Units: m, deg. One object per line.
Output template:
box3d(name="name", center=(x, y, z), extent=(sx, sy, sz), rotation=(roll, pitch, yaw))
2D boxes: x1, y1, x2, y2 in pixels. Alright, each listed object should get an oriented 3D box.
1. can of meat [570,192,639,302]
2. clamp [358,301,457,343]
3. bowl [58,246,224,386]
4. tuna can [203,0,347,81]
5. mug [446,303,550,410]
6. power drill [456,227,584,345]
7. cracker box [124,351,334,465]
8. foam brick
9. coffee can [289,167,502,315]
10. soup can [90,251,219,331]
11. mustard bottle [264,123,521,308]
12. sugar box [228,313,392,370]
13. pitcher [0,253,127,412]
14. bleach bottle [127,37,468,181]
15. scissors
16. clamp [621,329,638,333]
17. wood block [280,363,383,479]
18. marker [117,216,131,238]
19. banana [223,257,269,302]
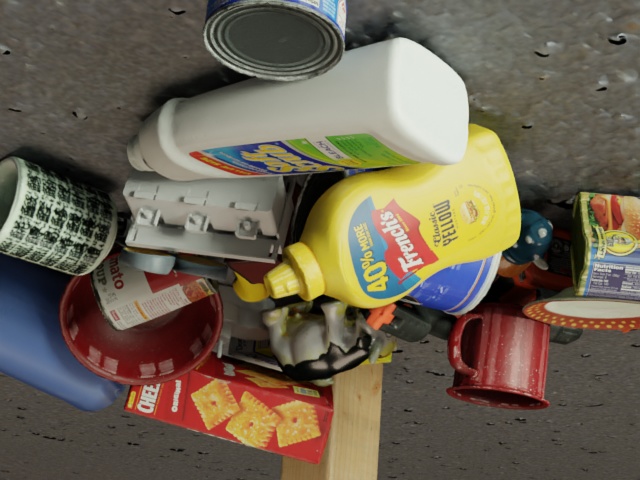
box3d(name="can of meat", center=(0.244, 0.006, 0.842), extent=(0.084, 0.102, 0.057), rotation=(5, 125, 6))
box3d(name="clamp", center=(0.061, 0.050, 0.955), extent=(0.120, 0.039, 0.171), rotation=(34, -174, 18))
box3d(name="bowl", center=(-0.179, 0.065, 1.074), extent=(0.162, 0.055, 0.162), rotation=(-3, 116, -6))
box3d(name="tuna can", center=(-0.027, -0.132, 0.644), extent=(0.086, 0.033, 0.086), rotation=(4, 158, 2))
box3d(name="mug", center=(0.157, 0.102, 0.969), extent=(0.117, 0.081, 0.093), rotation=(22, 159, -35))
box3d(name="power drill", center=(0.209, 0.051, 1.016), extent=(0.184, 0.057, 0.188), rotation=(12, 157, -18))
box3d(name="cracker box", center=(-0.093, 0.173, 1.186), extent=(0.213, 0.072, 0.164), rotation=(16, -179, 1))
box3d(name="foam brick", center=(-0.044, -0.008, 0.897), extent=(0.053, 0.078, 0.051), rotation=(-4, 158, 24))
box3d(name="coffee can", center=(0.060, -0.004, 0.851), extent=(0.140, 0.103, 0.103), rotation=(14, 156, -21))
box3d(name="soup can", center=(-0.153, 0.036, 0.993), extent=(0.102, 0.068, 0.068), rotation=(-21, 155, 2))
box3d(name="mustard bottle", center=(0.048, -0.006, 0.758), extent=(0.191, 0.096, 0.058), rotation=(-24, -153, -16))
box3d(name="sugar box", center=(-0.012, 0.122, 1.254), extent=(0.177, 0.048, 0.093), rotation=(-14, 151, 36))
box3d(name="pitcher", center=(-0.316, 0.081, 1.132), extent=(0.149, 0.145, 0.242), rotation=(-23, 143, 28))
box3d(name="bleach bottle", center=(-0.030, -0.077, 0.747), extent=(0.251, 0.068, 0.102), rotation=(-7, 162, 35))
box3d(name="scissors", center=(-0.132, 0.015, 0.912), extent=(0.096, 0.016, 0.202), rotation=(11, -178, -11))
box3d(name="clamp", center=(0.347, 0.050, 1.012), extent=(0.164, 0.036, 0.210), rotation=(0, 162, -7))
box3d(name="wood block", center=(0.014, 0.251, 1.353), extent=(0.091, 0.206, 0.090), rotation=(-16, 150, 42))
box3d(name="marker", center=(-0.222, -0.023, 0.975), extent=(0.121, 0.020, 0.020), rotation=(15, 156, -25))
box3d(name="banana", center=(-0.072, 0.023, 1.031), extent=(0.070, 0.037, 0.198), rotation=(42, 167, 23))
